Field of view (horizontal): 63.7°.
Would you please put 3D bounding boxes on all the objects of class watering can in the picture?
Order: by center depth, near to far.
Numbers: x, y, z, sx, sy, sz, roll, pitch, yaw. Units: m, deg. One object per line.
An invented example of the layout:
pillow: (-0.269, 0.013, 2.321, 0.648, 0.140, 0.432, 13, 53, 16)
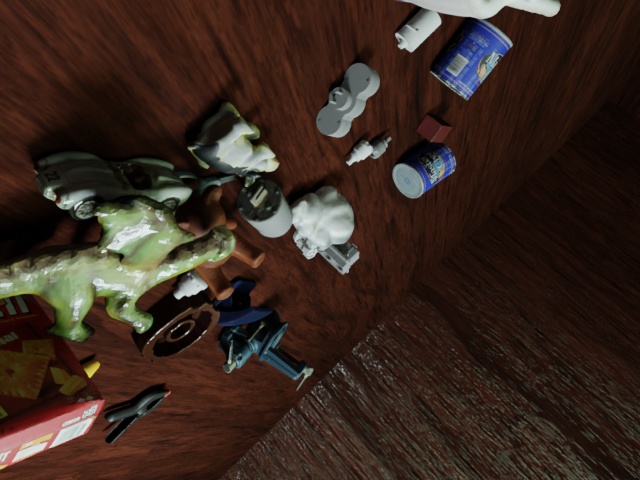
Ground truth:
watering can: (0.218, -0.376, 0.748, 0.350, 0.226, 0.102, -17, 128, -53)

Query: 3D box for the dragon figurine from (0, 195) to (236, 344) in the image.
dragon figurine: (-0.269, 0.017, 0.608, 0.410, 0.124, 0.239, 1, 142, -50)

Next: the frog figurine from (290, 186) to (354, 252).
frog figurine: (0.003, -0.055, 1.092, 0.157, 0.123, 0.139, 48, 54, -60)
